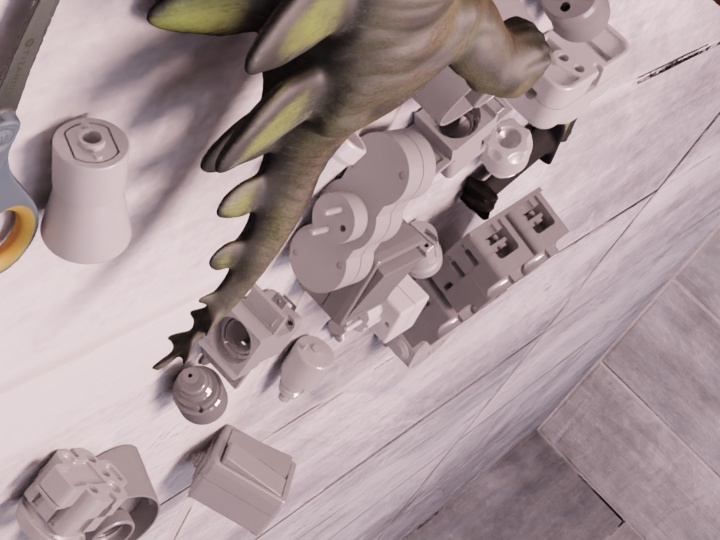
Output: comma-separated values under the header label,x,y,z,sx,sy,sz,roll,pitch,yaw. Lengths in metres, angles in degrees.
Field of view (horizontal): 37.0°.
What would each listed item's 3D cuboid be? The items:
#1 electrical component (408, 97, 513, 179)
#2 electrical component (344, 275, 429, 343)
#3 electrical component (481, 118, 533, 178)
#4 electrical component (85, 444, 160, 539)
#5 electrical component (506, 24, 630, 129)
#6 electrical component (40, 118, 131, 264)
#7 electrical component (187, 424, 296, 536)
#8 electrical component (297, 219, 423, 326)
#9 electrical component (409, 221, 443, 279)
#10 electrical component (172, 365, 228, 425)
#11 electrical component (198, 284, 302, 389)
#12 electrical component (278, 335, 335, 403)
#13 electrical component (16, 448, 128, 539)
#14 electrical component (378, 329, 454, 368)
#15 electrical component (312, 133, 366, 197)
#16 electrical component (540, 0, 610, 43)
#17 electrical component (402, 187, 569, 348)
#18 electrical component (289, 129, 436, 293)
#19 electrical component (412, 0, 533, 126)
label,x,y,z,sx,sy,sz,roll,pitch,yaw
electrical component,0.071,-0.104,0.812,0.081,0.042,0.063,-39,164,-11
electrical component,0.007,0.030,0.944,0.077,0.065,0.047,-30,158,-38
electrical component,0.127,-0.101,0.943,0.043,0.043,0.062,-40,163,-14
electrical component,-0.213,0.191,0.872,0.099,0.064,0.099,-27,149,-18
electrical component,0.166,-0.159,0.877,0.095,0.053,0.059,-34,160,-30
electrical component,-0.130,-0.040,0.514,0.044,0.044,0.065,-31,154,-36
electrical component,-0.115,0.193,1.021,0.061,0.096,0.061,-53,-170,27
electrical component,0.000,0.000,0.865,0.062,0.061,0.096,-26,156,-44
electrical component,0.055,-0.019,0.983,0.040,0.040,0.046,-40,156,-13
electrical component,-0.126,0.093,0.836,0.040,0.040,0.078,-39,162,-14
electrical component,-0.082,0.047,0.824,0.064,0.042,0.081,-21,152,-56
electrical component,-0.055,0.096,1.003,0.040,0.040,0.078,-23,154,-50
electrical component,-0.215,0.171,0.791,0.057,0.058,0.078,-49,163,6
electrical component,0.063,0.065,1.179,0.080,0.051,0.080,-39,163,-15
electrical component,-0.026,-0.073,0.673,0.046,0.040,0.040,-42,164,16
electrical component,0.158,-0.195,0.787,0.045,0.045,0.055,-47,162,10
electrical component,0.114,0.005,1.069,0.105,0.060,0.186,-32,172,-34
electrical component,-0.009,-0.039,0.766,0.074,0.052,0.138,-18,149,-54
electrical component,0.073,-0.146,0.721,0.099,0.064,0.099,-38,176,-3
